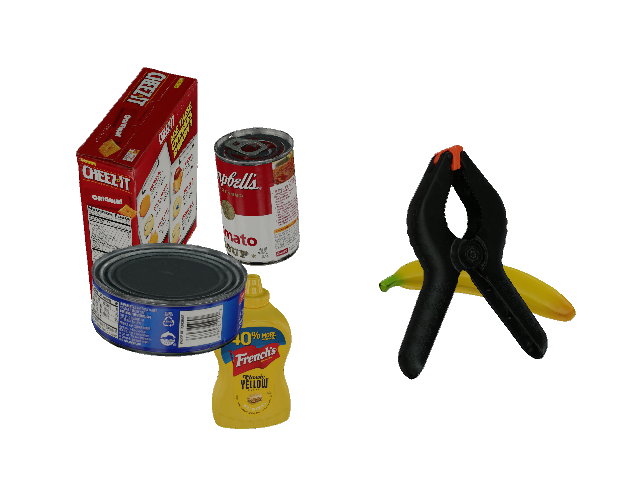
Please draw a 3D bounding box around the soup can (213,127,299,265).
[{"bbox_3d":[-0.054,-0.038,0.926,0.068,0.102,0.068,-2,31,1],"label":"soup can"}]

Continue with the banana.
[{"bbox_3d":[0.163,0.048,1.102,0.198,0.037,0.069,7,42,12],"label":"banana"}]

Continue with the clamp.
[{"bbox_3d":[0.096,0.019,0.785,0.120,0.171,0.039,-15,-3,-27],"label":"clamp"}]

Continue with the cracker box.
[{"bbox_3d":[-0.191,-0.049,1.136,0.072,0.214,0.164,14,44,9],"label":"cracker box"}]

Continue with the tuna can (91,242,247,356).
[{"bbox_3d":[-0.084,0.032,0.594,0.086,0.034,0.086,5,20,-2],"label":"tuna can"}]

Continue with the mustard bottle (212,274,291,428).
[{"bbox_3d":[-0.084,0.133,1.302,0.096,0.192,0.058,-2,19,-11],"label":"mustard bottle"}]
